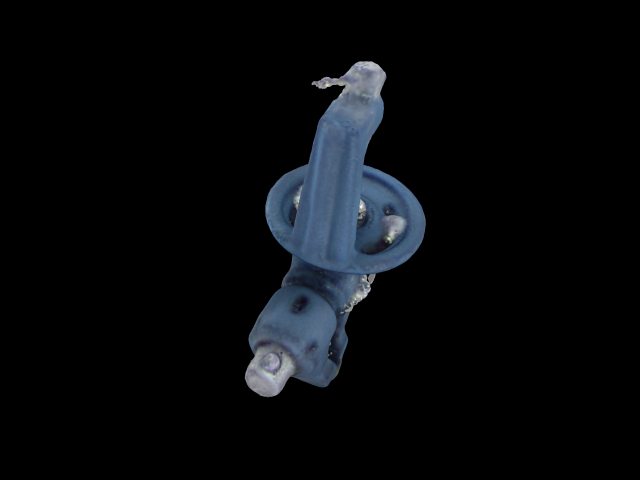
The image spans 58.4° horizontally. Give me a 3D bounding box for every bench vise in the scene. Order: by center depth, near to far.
[{"bbox_3d":[0.016,0.003,0.399,0.121,0.220,0.207,5,60,3],"label":"bench vise"}]
